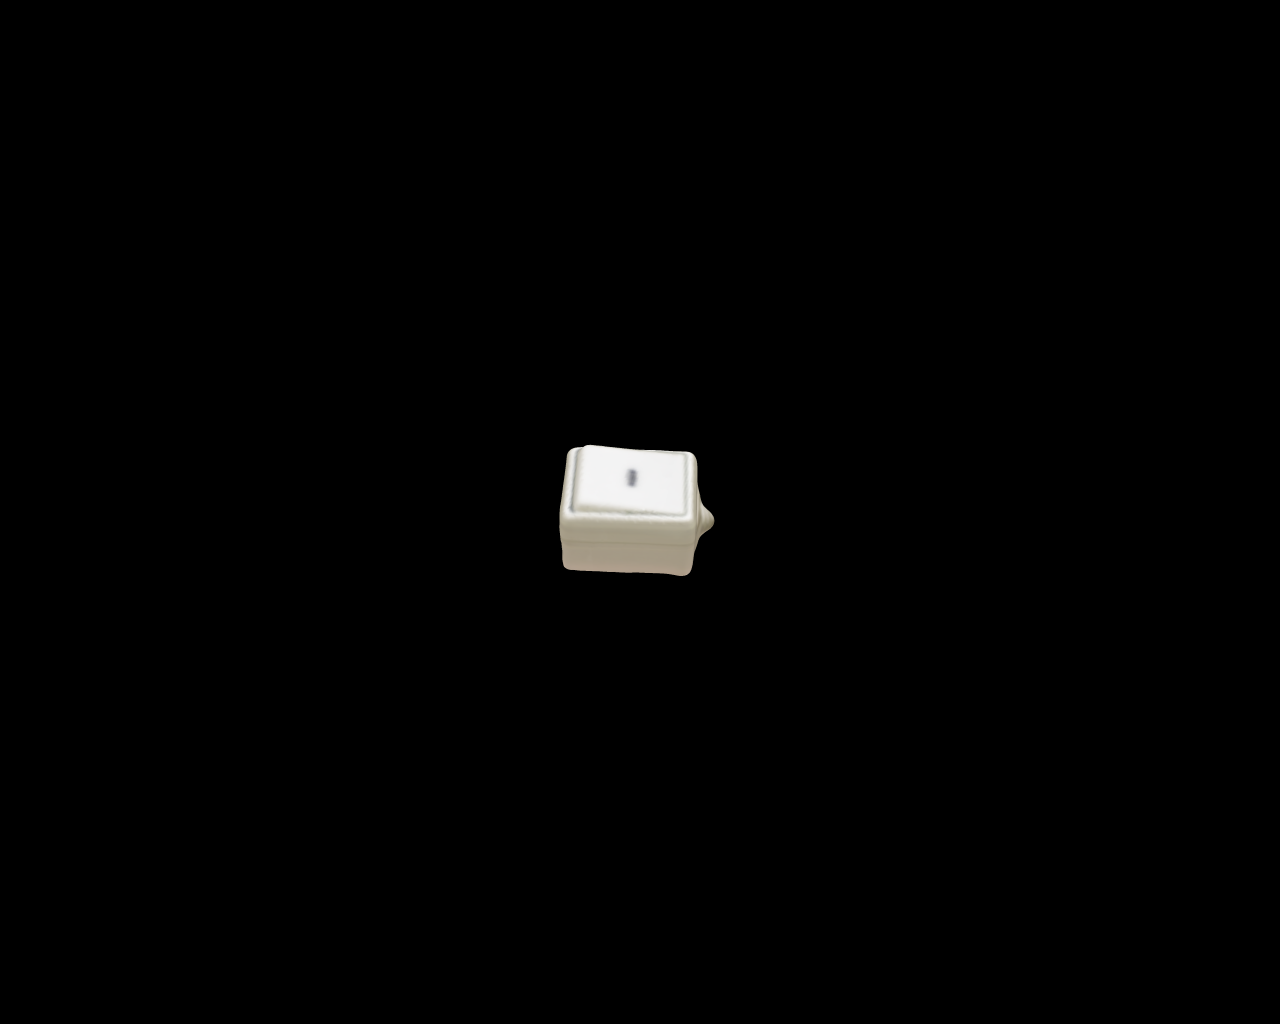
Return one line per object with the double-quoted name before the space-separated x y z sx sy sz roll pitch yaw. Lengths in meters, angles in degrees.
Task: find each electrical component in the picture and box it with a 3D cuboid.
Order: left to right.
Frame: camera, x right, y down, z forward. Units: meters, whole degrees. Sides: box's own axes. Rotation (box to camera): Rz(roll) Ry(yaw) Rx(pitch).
"electrical component" 0.001 -0.003 0.650 0.096 0.062 0.061 2 -40 2
